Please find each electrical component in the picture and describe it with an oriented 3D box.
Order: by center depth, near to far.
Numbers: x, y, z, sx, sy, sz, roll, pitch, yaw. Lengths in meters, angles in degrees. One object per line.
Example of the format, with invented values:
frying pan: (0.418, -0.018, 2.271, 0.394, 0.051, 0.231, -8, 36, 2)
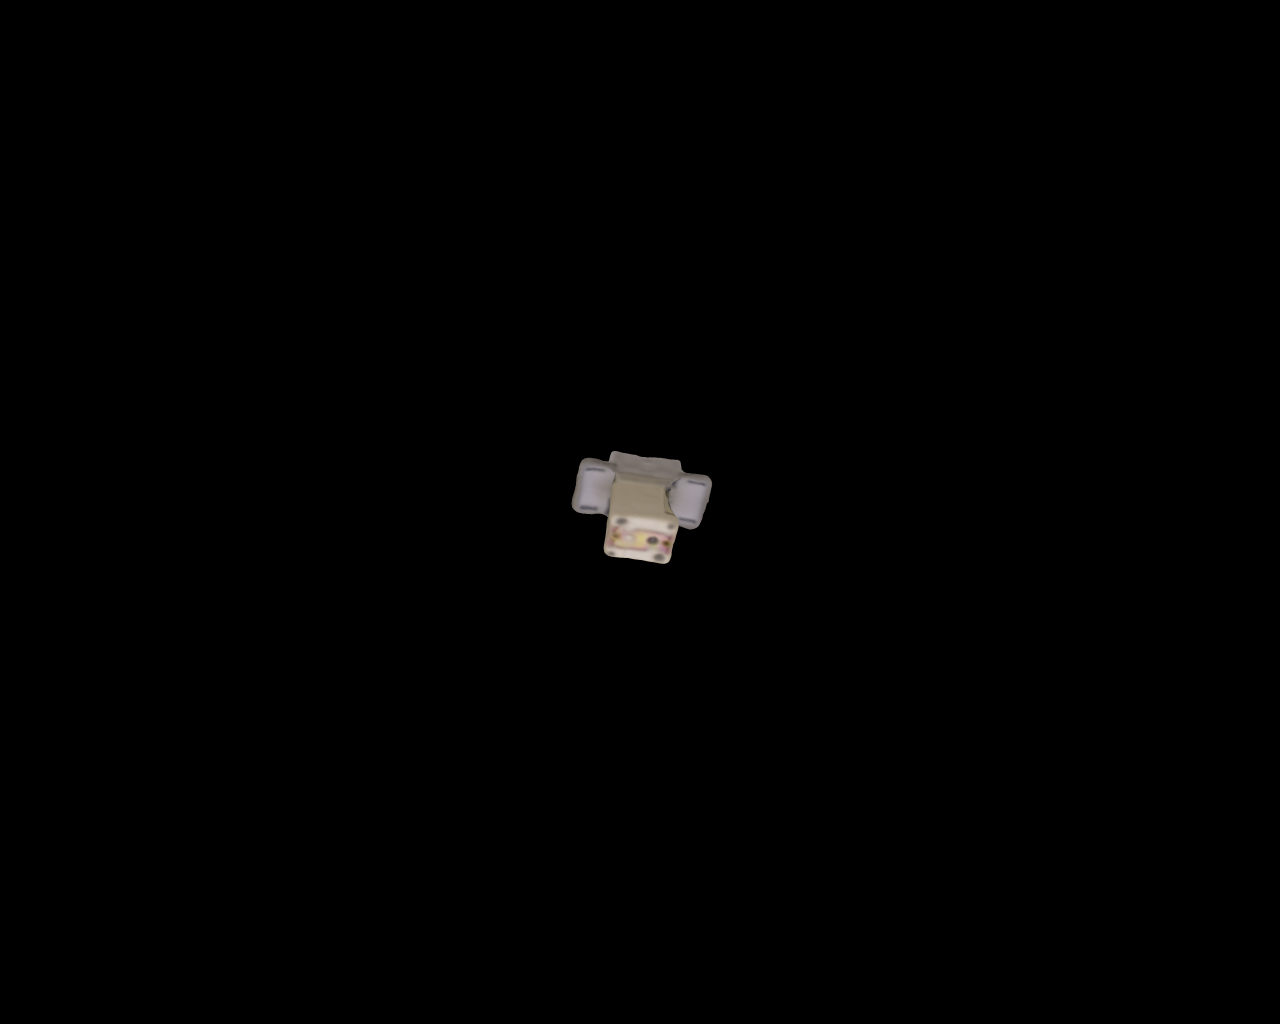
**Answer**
electrical component: (0.001, -0.003, 0.650, 0.081, 0.042, 0.064, 7, 40, -6)
